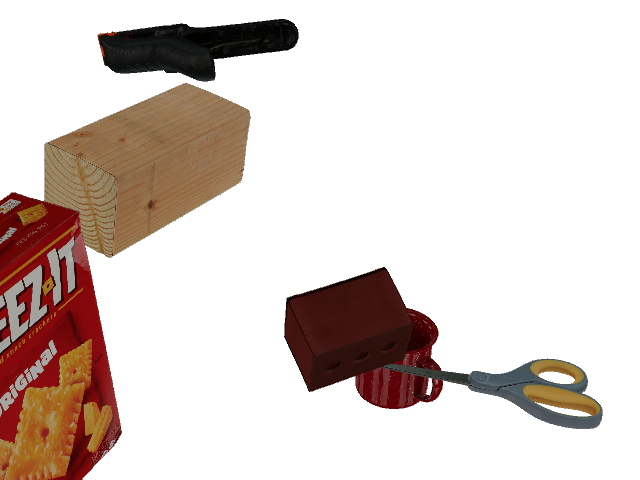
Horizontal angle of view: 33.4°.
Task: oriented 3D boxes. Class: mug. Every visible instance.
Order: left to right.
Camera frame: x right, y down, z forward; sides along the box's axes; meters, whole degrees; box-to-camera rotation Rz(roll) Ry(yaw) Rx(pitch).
[{"bbox_3d":[0.089,0.136,1.172,0.093,0.081,0.117,-24,39,-38],"label":"mug"}]

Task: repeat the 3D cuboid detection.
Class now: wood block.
[{"bbox_3d":[-0.168,-0.076,1.062,0.090,0.091,0.205,25,35,23],"label":"wood block"}]

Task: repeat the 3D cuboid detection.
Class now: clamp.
[{"bbox_3d":[-0.105,-0.157,0.860,0.172,0.039,0.120,15,25,41],"label":"clamp"}]

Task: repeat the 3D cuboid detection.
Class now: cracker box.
[{"bbox_3d":[-0.222,0.101,0.745,0.072,0.214,0.164,13,36,23],"label":"cracker box"}]

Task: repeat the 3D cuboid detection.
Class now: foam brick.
[{"bbox_3d":[0.019,0.063,0.753,0.078,0.051,0.053,-17,-33,-16],"label":"foam brick"}]

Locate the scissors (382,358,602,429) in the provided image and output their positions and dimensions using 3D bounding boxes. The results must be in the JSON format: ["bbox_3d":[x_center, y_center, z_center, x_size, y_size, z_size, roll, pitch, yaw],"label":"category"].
[{"bbox_3d":[0.155,0.119,0.958,0.202,0.016,0.096,17,29,16],"label":"scissors"}]
